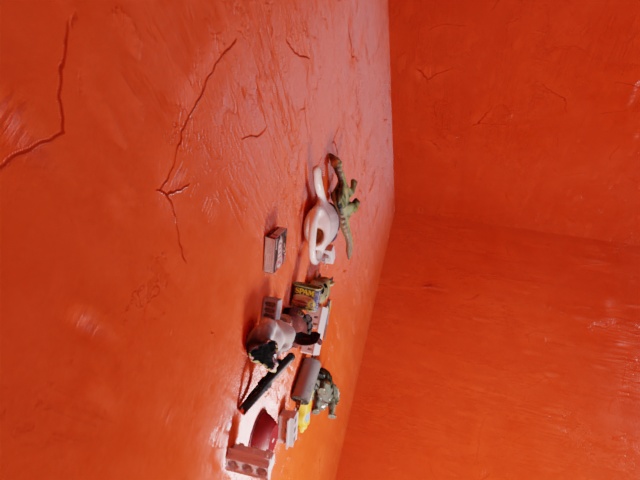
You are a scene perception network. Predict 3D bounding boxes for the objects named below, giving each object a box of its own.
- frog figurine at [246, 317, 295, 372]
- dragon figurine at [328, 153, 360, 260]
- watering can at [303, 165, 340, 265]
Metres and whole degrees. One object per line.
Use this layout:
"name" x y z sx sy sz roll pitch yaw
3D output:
"frog figurine" -0.137 0.274 1.446 0.122 0.135 0.162 -9 24 17
"dragon figurine" 0.081 -0.129 1.967 0.122 0.412 0.242 -9 -6 12
"watering can" 0.005 -0.091 1.802 0.104 0.345 0.226 6 10 13
